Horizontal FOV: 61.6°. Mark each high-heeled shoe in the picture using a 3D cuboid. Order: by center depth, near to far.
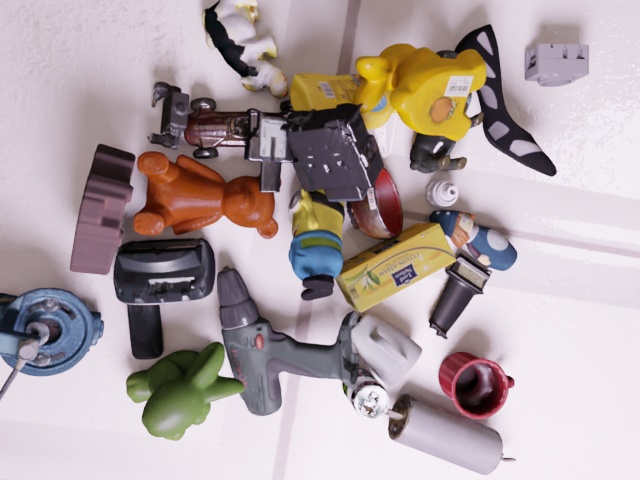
[{"bbox_3d":[0.304,-0.221,0.848,0.249,0.086,0.145,40,106,12],"label":"high-heeled shoe"}]

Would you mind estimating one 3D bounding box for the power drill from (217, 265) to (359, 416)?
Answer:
[{"bbox_3d":[-0.048,0.147,0.799,0.207,0.086,0.231,-4,97,9],"label":"power drill"}]

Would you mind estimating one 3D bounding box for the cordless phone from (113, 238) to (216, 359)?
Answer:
[{"bbox_3d":[-0.228,0.092,0.804,0.147,0.089,0.184,-3,102,-5],"label":"cordless phone"}]

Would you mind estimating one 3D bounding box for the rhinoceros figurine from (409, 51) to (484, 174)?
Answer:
[{"bbox_3d":[0.191,-0.196,0.841,0.073,0.112,0.190,-4,110,-44],"label":"rhinoceros figurine"}]

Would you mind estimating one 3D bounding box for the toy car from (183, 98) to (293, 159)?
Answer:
[{"bbox_3d":[-0.107,-0.170,0.823,0.202,0.053,0.089,0,88,-7],"label":"toy car"}]

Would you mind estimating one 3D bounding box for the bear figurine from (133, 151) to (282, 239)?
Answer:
[{"bbox_3d":[-0.155,-0.058,0.782,0.196,0.132,0.120,8,94,-2],"label":"bear figurine"}]

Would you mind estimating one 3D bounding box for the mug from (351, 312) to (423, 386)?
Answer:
[{"bbox_3d":[0.094,0.164,0.834,0.107,0.109,0.081,41,89,6],"label":"mug"}]

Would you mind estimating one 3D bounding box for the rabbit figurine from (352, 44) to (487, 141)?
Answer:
[{"bbox_3d":[0.125,-0.221,0.765,0.162,0.173,0.121,-11,135,-11],"label":"rabbit figurine"}]

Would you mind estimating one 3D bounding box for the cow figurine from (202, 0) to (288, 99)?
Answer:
[{"bbox_3d":[-0.113,-0.282,0.810,0.098,0.068,0.167,-23,90,-1],"label":"cow figurine"}]

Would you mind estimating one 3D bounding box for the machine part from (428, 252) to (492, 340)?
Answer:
[{"bbox_3d":[0.223,0.095,0.881,0.084,0.039,0.139,30,85,-16],"label":"machine part"}]

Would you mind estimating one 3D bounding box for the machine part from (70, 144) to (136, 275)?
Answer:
[{"bbox_3d":[-0.295,-0.040,0.736,0.056,0.179,0.179,13,89,-22],"label":"machine part"}]

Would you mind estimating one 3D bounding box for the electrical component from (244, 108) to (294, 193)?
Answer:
[{"bbox_3d":[-0.071,-0.130,0.783,0.075,0.048,0.119,-2,100,-15],"label":"electrical component"}]

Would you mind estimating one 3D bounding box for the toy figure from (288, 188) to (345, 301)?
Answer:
[{"bbox_3d":[-0.003,0.000,0.800,0.089,0.082,0.180,14,52,-29],"label":"toy figure"}]

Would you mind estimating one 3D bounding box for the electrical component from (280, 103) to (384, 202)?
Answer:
[{"bbox_3d":[0.021,-0.116,0.744,0.058,0.115,0.134,-56,134,-39],"label":"electrical component"}]

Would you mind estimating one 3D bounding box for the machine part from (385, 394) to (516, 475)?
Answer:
[{"bbox_3d":[0.200,0.312,0.862,0.243,0.079,0.079,23,88,-9],"label":"machine part"}]

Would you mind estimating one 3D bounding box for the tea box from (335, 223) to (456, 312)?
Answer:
[{"bbox_3d":[0.110,0.039,0.834,0.170,0.098,0.068,-27,95,-8],"label":"tea box"}]

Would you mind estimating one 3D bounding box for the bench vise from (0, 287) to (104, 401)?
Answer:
[{"bbox_3d":[-0.399,0.115,0.703,0.223,0.241,0.129,22,84,-24],"label":"bench vise"}]

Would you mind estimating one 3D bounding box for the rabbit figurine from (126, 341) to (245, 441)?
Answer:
[{"bbox_3d":[-0.188,0.223,0.758,0.159,0.170,0.121,-28,95,-6],"label":"rabbit figurine"}]

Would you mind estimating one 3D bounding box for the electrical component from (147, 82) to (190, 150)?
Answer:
[{"bbox_3d":[-0.227,-0.183,0.798,0.045,0.078,0.102,7,89,-27],"label":"electrical component"}]

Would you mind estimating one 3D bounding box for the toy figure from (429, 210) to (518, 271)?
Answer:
[{"bbox_3d":[0.249,-0.007,0.872,0.154,0.064,0.057,32,115,-11],"label":"toy figure"}]
